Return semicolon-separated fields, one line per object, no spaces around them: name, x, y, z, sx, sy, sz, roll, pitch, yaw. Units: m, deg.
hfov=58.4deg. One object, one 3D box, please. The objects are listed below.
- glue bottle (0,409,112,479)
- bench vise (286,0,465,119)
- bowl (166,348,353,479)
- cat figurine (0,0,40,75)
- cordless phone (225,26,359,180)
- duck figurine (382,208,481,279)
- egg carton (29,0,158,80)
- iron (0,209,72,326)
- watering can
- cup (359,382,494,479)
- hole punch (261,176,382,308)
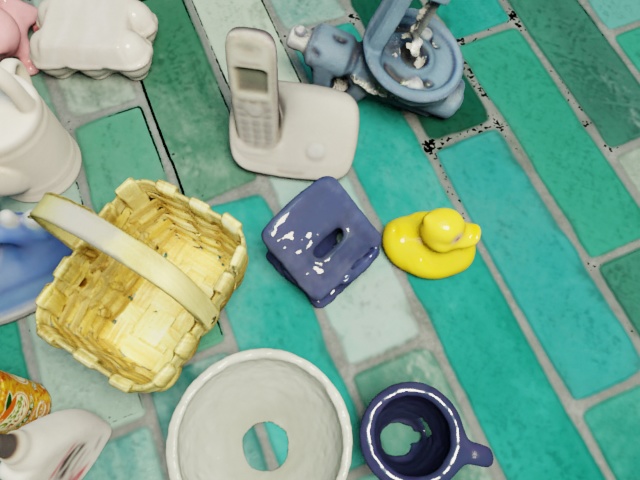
glue bottle;-0.236;0.180;0.488;0.037;0.173;0.078;25;70;10
bench vise;0.068;-0.210;0.619;0.207;0.220;0.121;-5;68;-2
bowl;-0.053;0.191;0.537;0.167;0.075;0.167;0;68;0
cat figurine;-0.387;-0.260;0.691;0.067;0.118;0.128;-1;68;0
cordless phone;-0.030;-0.145;0.611;0.147;0.185;0.094;5;68;2
duck figurine;0.120;-0.005;0.610;0.104;0.086;0.077;9;69;3
egg carton;-0.280;-0.253;0.715;0.150;0.069;0.107;0;68;0
iron;-0.341;0.011;0.571;0.258;0.141;0.118;-17;69;-7
watering can;-0.332;-0.117;0.594;0.101;0.194;0.172;-22;70;-9
cup;0.093;0.186;0.529;0.117;0.095;0.092;13;69;5
hole punch;0.006;0.002;0.604;0.101;0.091;0.109;43;74;15
